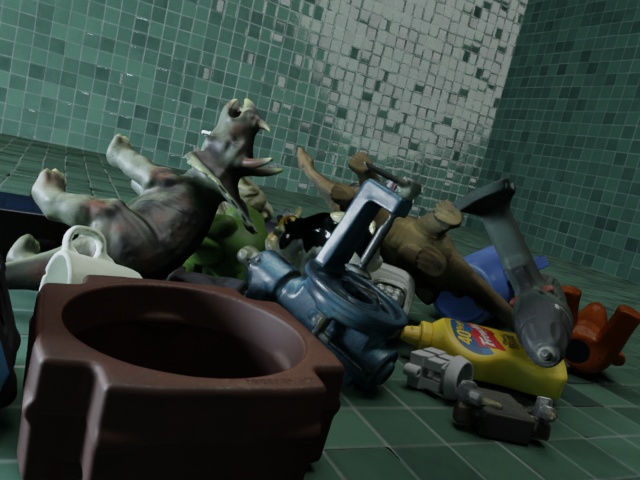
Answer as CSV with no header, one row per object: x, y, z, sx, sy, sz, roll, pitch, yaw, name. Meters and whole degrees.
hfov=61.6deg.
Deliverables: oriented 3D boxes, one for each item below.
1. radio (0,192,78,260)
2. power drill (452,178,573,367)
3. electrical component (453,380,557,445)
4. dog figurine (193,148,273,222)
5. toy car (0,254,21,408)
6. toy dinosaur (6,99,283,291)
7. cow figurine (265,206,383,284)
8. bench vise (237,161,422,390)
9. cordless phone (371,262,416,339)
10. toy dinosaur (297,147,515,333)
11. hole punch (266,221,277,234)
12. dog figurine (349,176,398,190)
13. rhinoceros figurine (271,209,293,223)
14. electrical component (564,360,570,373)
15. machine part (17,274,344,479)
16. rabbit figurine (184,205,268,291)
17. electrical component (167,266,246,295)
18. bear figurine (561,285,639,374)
-0.376,-0.013,0.725,0.229,0.073,0.131,10,8,-30,radio
0.240,0.030,0.647,0.207,0.086,0.232,62,23,10,power drill
0.179,0.164,0.523,0.102,0.045,0.078,14,10,1,electrical component
-0.187,-0.022,0.844,0.172,0.190,0.121,25,-22,11,dog figurine
-0.263,0.058,0.356,0.103,0.109,0.162,-10,10,-27,toy car
-0.204,-0.011,0.602,0.192,0.131,0.405,27,52,18,toy dinosaur
-0.003,-0.001,0.693,0.168,0.098,0.068,13,43,24,cow figurine
0.018,0.028,0.573,0.128,0.240,0.224,16,20,-49,bench vise
0.033,0.093,0.689,0.147,0.088,0.184,17,26,18,cordless phone
0.142,0.016,0.791,0.472,0.105,0.198,39,-15,11,toy dinosaur
-0.137,0.007,0.915,0.142,0.092,0.116,20,14,15,hole punch
0.096,-0.012,0.961,0.191,0.219,0.109,5,15,-40,dog figurine
-0.073,-0.003,0.997,0.191,0.112,0.073,9,3,26,rhinoceros figurine
0.307,0.172,0.744,0.063,0.021,0.094,20,12,39,electrical component
-0.102,0.098,0.390,0.201,0.087,0.201,10,10,-29,machine part
-0.167,0.013,0.746,0.170,0.121,0.159,23,25,-24,rabbit figurine
-0.103,0.076,0.559,0.119,0.074,0.048,10,9,1,electrical component
0.423,0.134,0.837,0.120,0.131,0.196,24,19,31,bear figurine
